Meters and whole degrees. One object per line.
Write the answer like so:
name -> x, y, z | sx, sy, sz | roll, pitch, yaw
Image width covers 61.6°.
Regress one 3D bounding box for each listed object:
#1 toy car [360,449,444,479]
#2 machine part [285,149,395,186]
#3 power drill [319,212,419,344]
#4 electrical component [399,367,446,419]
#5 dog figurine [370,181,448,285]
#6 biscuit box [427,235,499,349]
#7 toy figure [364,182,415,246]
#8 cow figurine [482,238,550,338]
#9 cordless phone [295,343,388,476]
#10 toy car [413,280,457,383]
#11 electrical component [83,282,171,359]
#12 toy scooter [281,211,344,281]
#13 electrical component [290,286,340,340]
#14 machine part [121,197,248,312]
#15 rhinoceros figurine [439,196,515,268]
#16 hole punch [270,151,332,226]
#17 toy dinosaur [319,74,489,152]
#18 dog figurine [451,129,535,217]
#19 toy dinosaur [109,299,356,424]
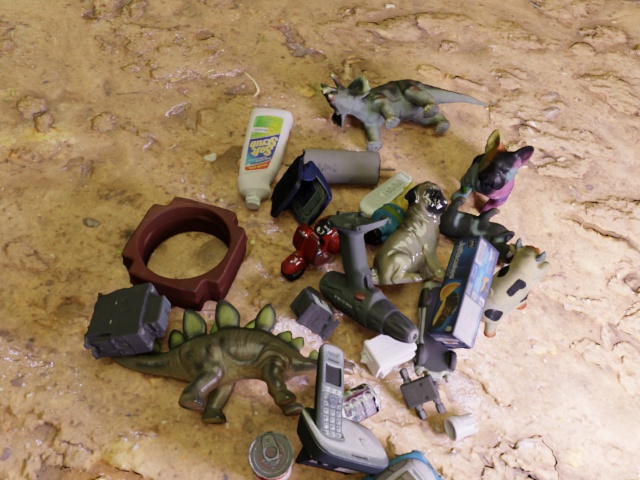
toy car -> 0.126, 0.395, 0.829 | 0.162, 0.102, 0.109 | -30, 66, -18
machine part -> 0.045, -0.160, 1.184 | 0.243, 0.079, 0.079 | 3, 58, -4
power drill -> 0.085, 0.058, 0.953 | 0.086, 0.207, 0.232 | -23, 24, -32
electrical component -> 0.177, 0.263, 0.938 | 0.063, 0.021, 0.094 | -28, 79, 20
dog figurine -> 0.163, -0.013, 1.035 | 0.172, 0.121, 0.190 | -6, 86, -27
biscuit box -> 0.258, 0.091, 0.963 | 0.059, 0.063, 0.202 | 37, 62, -26
toy figure -> 0.169, -0.045, 1.122 | 0.180, 0.082, 0.089 | -35, 78, -28
cow figurine -> 0.360, 0.082, 1.021 | 0.195, 0.127, 0.086 | -33, 49, -20
cordless phone -> 0.037, 0.265, 0.847 | 0.146, 0.089, 0.184 | 26, 53, -30
toy car -> 0.218, 0.169, 1.005 | 0.074, 0.056, 0.202 | 12, 60, 0
electrical component -> -0.328, 0.137, 0.931 | 0.134, 0.058, 0.115 | -12, 47, 6
toy scooter -> -0.002, -0.003, 1.049 | 0.184, 0.135, 0.075 | -36, 66, -25
electrical component -> -0.014, 0.128, 0.997 | 0.074, 0.119, 0.047 | 37, 94, -23
machine part -> -0.255, 0.025, 1.033 | 0.202, 0.087, 0.201 | 14, 53, 8
rhinoceros figurine -> 0.333, -0.012, 1.116 | 0.190, 0.073, 0.112 | 29, 59, 14
hole punch -> -0.039, -0.097, 1.114 | 0.092, 0.142, 0.116 | 22, 38, -21
toy dinosaur -> 0.184, -0.328, 1.285 | 0.405, 0.131, 0.192 | -14, 60, -20
dog figurine -> 0.374, -0.155, 1.125 | 0.108, 0.219, 0.191 | 32, 62, 11
toy dinosaur -> -0.175, 0.208, 0.928 | 0.472, 0.105, 0.199 | -1, 50, 1
